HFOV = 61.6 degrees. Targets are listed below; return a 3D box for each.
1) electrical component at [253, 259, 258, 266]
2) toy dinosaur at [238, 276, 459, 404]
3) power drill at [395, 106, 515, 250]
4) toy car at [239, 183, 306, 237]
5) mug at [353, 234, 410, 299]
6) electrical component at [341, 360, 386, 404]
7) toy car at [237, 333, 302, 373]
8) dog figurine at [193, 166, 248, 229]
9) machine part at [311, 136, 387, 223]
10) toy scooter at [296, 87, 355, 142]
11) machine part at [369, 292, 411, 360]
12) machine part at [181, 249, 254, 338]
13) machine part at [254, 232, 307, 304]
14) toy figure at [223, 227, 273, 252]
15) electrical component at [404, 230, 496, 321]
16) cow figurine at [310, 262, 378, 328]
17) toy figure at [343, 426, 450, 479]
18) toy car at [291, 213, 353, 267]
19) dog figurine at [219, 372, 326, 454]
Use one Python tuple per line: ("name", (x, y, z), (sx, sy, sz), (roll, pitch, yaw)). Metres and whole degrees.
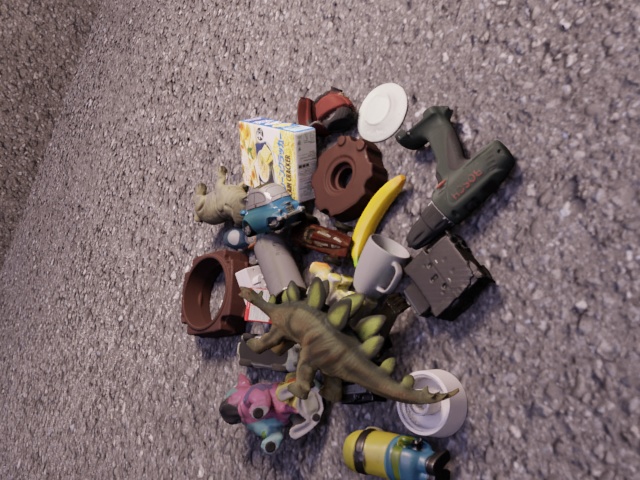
("electrical component", (-0.121, 0.052, 1.251), (0.094, 0.021, 0.063), (-26, 60, 35))
("toy dinosaur", (0.016, 0.180, 0.935), (0.472, 0.105, 0.198), (30, 102, 35))
("power drill", (0.208, -0.121, 0.948), (0.232, 0.086, 0.207), (-39, 49, 27))
("toy car", (-0.110, -0.071, 1.158), (0.162, 0.109, 0.102), (-12, 101, 55))
("mug", (0.112, 0.061, 0.983), (0.107, 0.081, 0.110), (-64, 34, 23))
("electrical component", (0.063, 0.263, 0.987), (0.119, 0.047, 0.075), (-15, 66, 39))
("toy car", (-0.110, 0.242, 1.155), (0.202, 0.056, 0.073), (-5, 74, 45))
("dog figurine", (-0.230, -0.067, 1.302), (0.172, 0.121, 0.191), (-53, 37, 19))
("machine part", (0.056, -0.127, 1.114), (0.179, 0.056, 0.179), (-15, 68, 41))
("toy scooter", (0.000, -0.284, 1.207), (0.184, 0.075, 0.135), (-29, 60, 40))
("machine part", (0.114, 0.148, 0.956), (0.138, 0.039, 0.084), (115, 146, -43))
("machine part", (-0.250, 0.132, 1.306), (0.201, 0.087, 0.201), (-15, 68, 40))
("machine part", (-0.084, 0.065, 1.136), (0.079, 0.079, 0.243), (-48, 42, 22))
("toy figure", (-0.170, -0.004, 1.295), (0.155, 0.058, 0.064), (-3, 113, 42))
("electrical component", (0.207, 0.068, 0.902), (0.134, 0.058, 0.115), (-49, 47, 21))
("cow figurine", (0.029, 0.114, 1.057), (0.168, 0.068, 0.098), (39, 111, 45))
("toy figure", (0.119, 0.351, 0.873), (0.180, 0.089, 0.082), (-4, 68, 46))
("toy car", (-0.002, -0.003, 1.114), (0.202, 0.053, 0.089), (19, 87, 59))
("dog figurine", (-0.103, 0.323, 1.089), (0.108, 0.191, 0.219), (68, 161, -11))
